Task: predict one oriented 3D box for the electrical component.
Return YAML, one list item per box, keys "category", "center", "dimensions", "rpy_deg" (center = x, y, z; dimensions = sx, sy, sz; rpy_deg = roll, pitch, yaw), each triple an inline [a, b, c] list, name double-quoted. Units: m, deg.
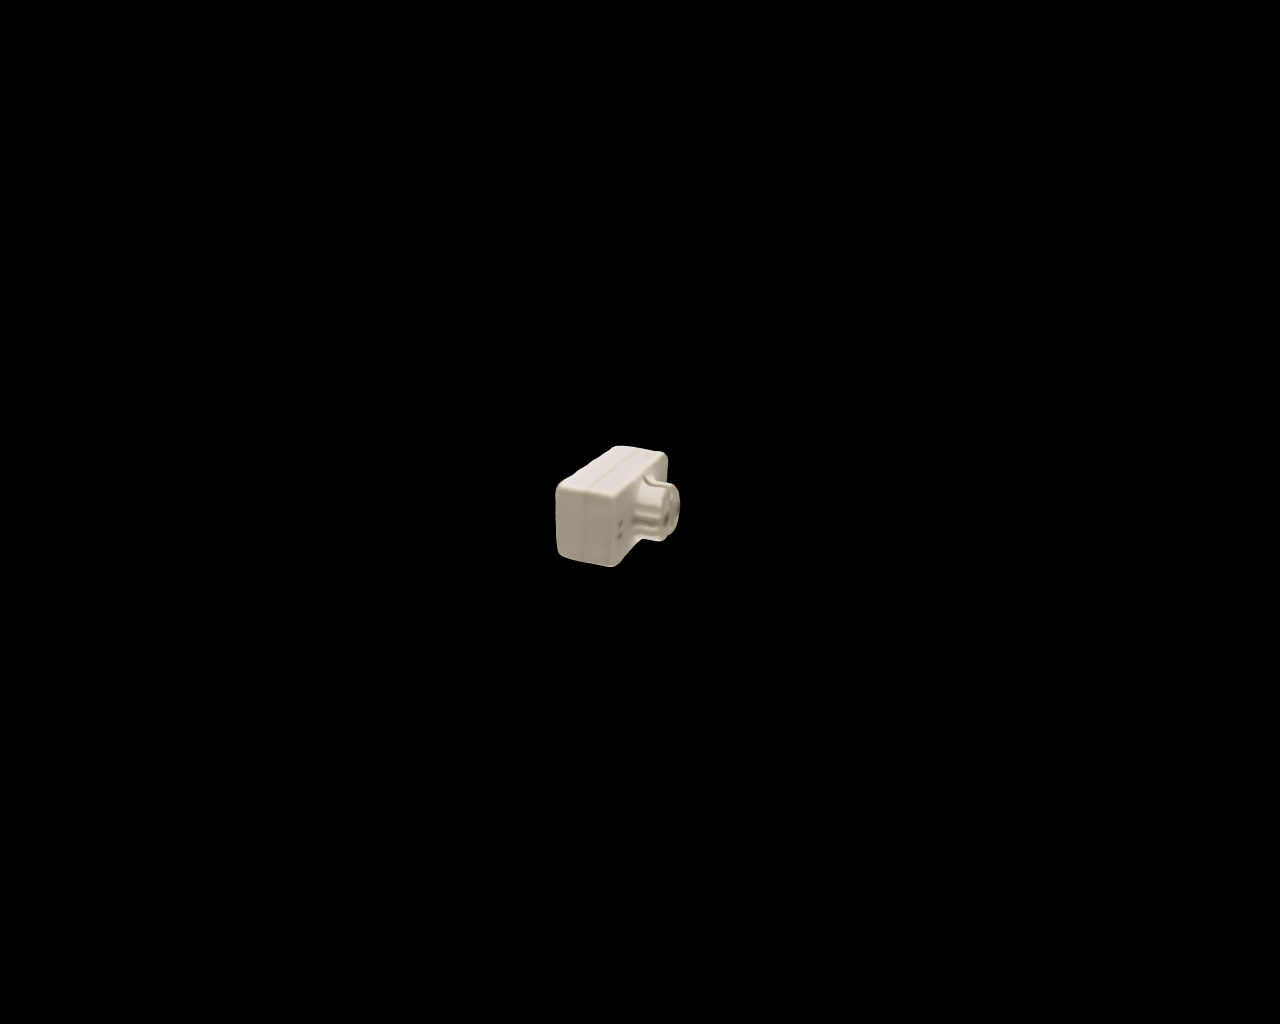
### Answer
- category: "electrical component"
  center: [0.001, -0.003, 0.650]
  dimensions: [0.076, 0.047, 0.083]
  rpy_deg: [10, 24, 22]
